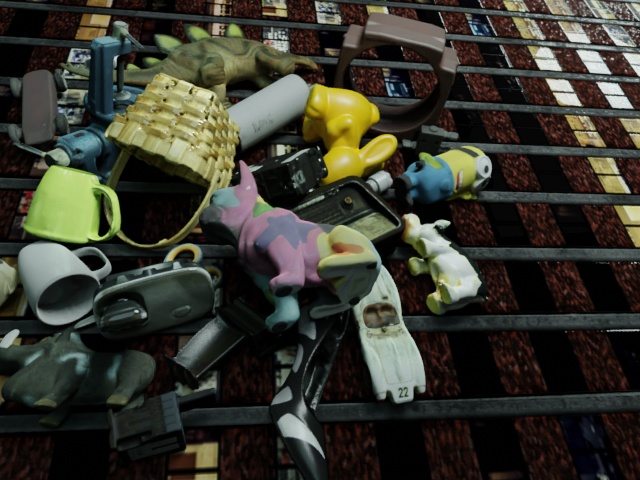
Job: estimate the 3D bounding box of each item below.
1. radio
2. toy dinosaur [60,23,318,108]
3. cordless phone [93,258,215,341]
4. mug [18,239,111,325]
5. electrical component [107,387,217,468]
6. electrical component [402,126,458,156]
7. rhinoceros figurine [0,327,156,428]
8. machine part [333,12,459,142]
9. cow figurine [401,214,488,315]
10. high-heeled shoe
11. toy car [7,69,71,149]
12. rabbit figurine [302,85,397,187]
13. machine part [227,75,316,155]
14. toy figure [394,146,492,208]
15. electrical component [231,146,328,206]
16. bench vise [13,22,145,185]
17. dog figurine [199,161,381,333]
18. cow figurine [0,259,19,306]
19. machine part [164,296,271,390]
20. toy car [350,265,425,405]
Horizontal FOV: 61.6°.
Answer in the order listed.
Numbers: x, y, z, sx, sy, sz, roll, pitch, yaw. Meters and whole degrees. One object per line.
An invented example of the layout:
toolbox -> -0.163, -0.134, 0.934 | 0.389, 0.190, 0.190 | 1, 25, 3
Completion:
radio -> -0.002, -0.002, 0.796 | 0.229, 0.073, 0.131 | -24, 60, -25
toy dinosaur -> -0.212, -0.316, 0.991 | 0.471, 0.105, 0.199 | -15, 49, -31
cordless phone -> -0.193, 0.071, 0.635 | 0.147, 0.184, 0.088 | -13, 90, -19
mug -> -0.340, 0.040, 0.706 | 0.109, 0.080, 0.107 | -37, 56, -25
electrical component -> -0.173, 0.208, 0.608 | 0.119, 0.074, 0.048 | -9, 54, -19
electrical component -> 0.197, -0.178, 0.970 | 0.094, 0.063, 0.021 | 9, 52, 0
rhinoceros figurine -> -0.293, 0.155, 0.628 | 0.190, 0.073, 0.112 | 7, 53, -5
machine part -> 0.128, -0.285, 0.954 | 0.202, 0.200, 0.087 | 15, 50, 3
cow figurine -> 0.186, 0.026, 0.809 | 0.098, 0.068, 0.167 | -8, 58, -22
high-heeled shoe -> 0.009, 0.168, 0.642 | 0.145, 0.086, 0.249 | -27, 40, -4
toy car -> -0.468, -0.218, 0.899 | 0.089, 0.053, 0.202 | -15, 52, -14
rabbit figurine -> 0.041, -0.156, 0.917 | 0.162, 0.122, 0.173 | 11, 65, -12
machine part -> -0.096, -0.220, 0.939 | 0.243, 0.079, 0.079 | -37, 66, -27
toy figure -> 0.208, -0.111, 0.911 | 0.180, 0.082, 0.089 | -16, 59, -18
electrical component -> -0.069, -0.093, 0.824 | 0.134, 0.058, 0.115 | -10, 17, 31
bench vise -> -0.322, -0.202, 0.807 | 0.129, 0.240, 0.223 | 36, 40, 22
dog figurine -> -0.046, -0.008, 0.686 | 0.191, 0.108, 0.219 | -16, 54, -17
cow figurine -> -0.439, 0.103, 0.642 | 0.127, 0.085, 0.195 | 12, 51, 8
machine part -> -0.129, 0.132, 0.692 | 0.084, 0.039, 0.139 | 38, 56, 24
toy car -> 0.083, 0.122, 0.725 | 0.073, 0.056, 0.202 | -6, 53, -13
